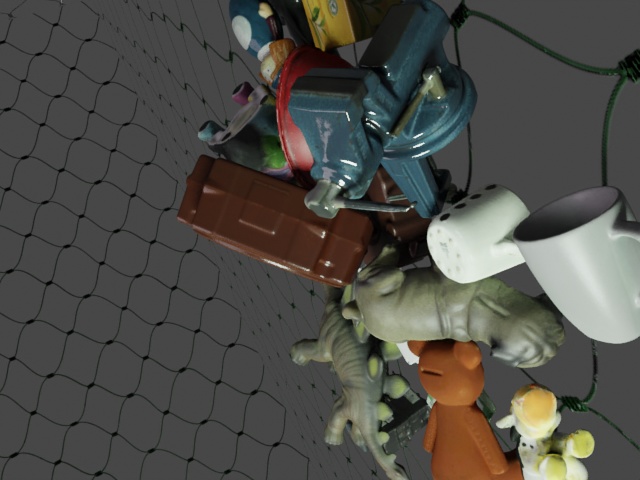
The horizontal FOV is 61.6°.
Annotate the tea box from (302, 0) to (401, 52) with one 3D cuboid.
[{"bbox_3d":[0.019,-0.291,0.556,0.098,0.068,0.169,24,135,65],"label":"tea box"}]

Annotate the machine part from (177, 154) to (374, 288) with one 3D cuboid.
[{"bbox_3d":[-0.045,-0.016,0.617,0.201,0.087,0.201,21,180,8],"label":"machine part"}]

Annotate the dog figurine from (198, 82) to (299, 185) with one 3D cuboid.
[{"bbox_3d":[-0.046,-0.113,0.754,0.219,0.108,0.192,37,-179,-33],"label":"dog figurine"}]

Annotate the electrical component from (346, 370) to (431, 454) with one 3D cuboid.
[{"bbox_3d":[0.113,0.305,0.940,0.115,0.134,0.058,37,150,56],"label":"electrical component"}]

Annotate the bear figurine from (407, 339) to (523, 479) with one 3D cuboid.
[{"bbox_3d":[0.183,0.207,0.670,0.120,0.132,0.195,-12,82,49],"label":"bear figurine"}]

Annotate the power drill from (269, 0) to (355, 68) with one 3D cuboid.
[{"bbox_3d":[-0.026,-0.271,0.710,0.232,0.086,0.207,-29,78,69],"label":"power drill"}]

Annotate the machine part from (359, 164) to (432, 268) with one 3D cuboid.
[{"bbox_3d":[0.076,-0.042,0.711,0.179,0.056,0.179,72,161,0],"label":"machine part"}]

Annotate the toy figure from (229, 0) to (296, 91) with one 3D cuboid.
[{"bbox_3d":[-0.060,-0.230,0.647,0.154,0.058,0.064,61,179,15],"label":"toy figure"}]

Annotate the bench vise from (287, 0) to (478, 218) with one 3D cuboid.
[{"bbox_3d":[0.077,-0.087,0.502,0.129,0.223,0.240,3,153,32],"label":"bench vise"}]

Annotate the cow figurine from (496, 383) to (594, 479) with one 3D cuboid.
[{"bbox_3d":[0.247,0.229,0.589,0.167,0.068,0.098,67,168,0],"label":"cow figurine"}]

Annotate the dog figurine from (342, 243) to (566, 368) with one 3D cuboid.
[{"bbox_3d":[0.131,0.082,0.565,0.121,0.172,0.191,62,172,-26],"label":"dog figurine"}]

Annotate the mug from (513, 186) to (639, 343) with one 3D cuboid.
[{"bbox_3d":[0.216,0.022,0.402,0.107,0.081,0.110,58,159,-11],"label":"mug"}]

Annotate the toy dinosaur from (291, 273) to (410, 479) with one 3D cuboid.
[{"bbox_3d":[0.050,0.162,0.885,0.198,0.105,0.472,-50,49,33],"label":"toy dinosaur"}]
